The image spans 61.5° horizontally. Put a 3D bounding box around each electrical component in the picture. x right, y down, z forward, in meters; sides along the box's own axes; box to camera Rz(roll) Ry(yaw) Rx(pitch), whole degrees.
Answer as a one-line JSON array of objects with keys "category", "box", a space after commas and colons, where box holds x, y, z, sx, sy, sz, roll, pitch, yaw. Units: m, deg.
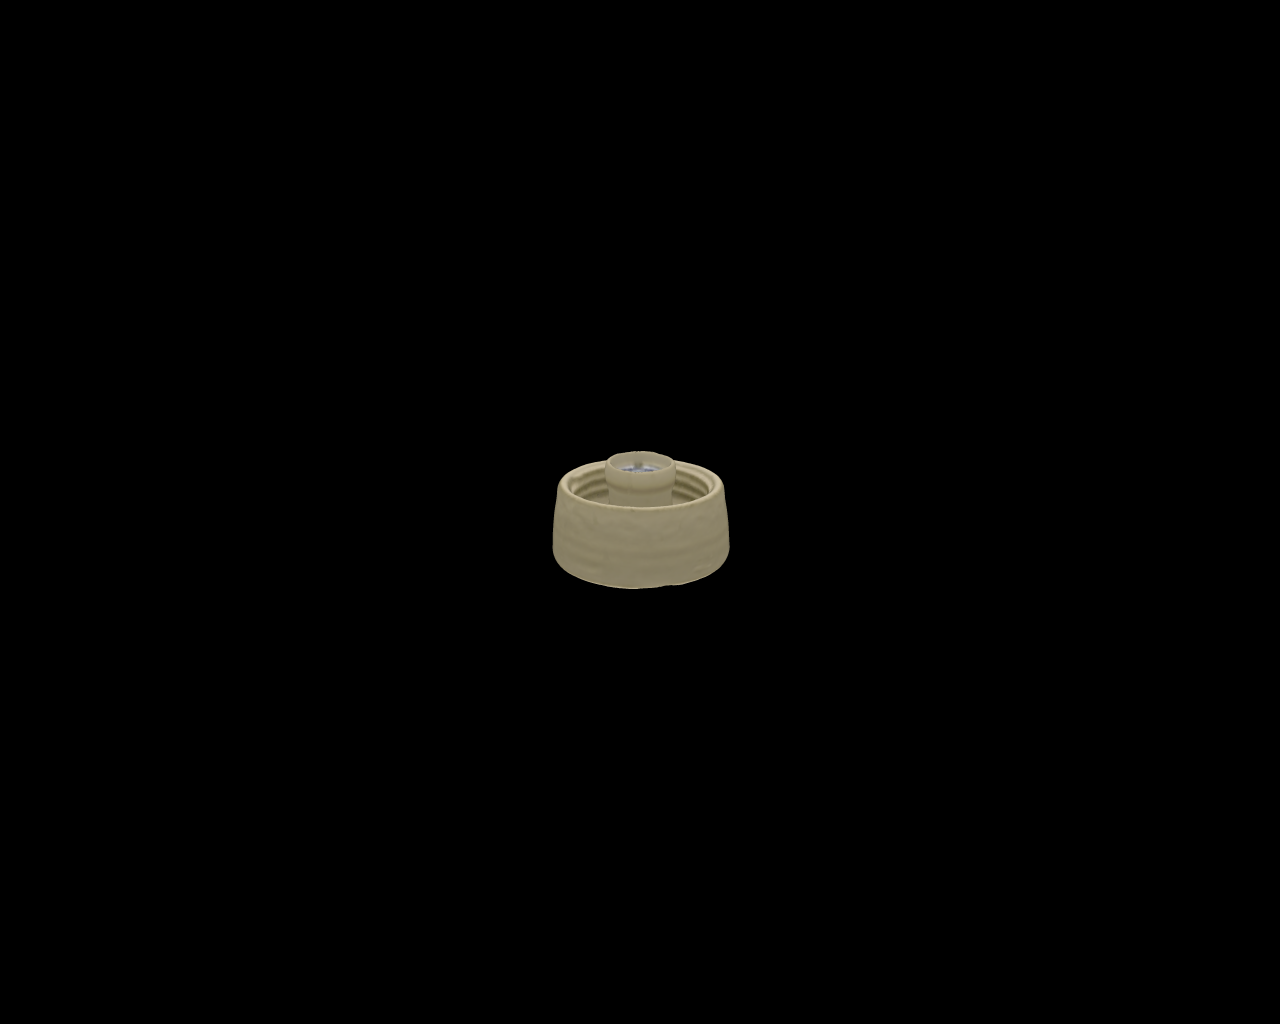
[{"category": "electrical component", "box": [0.001, -0.003, 0.650, 0.108, 0.060, 0.108, 0, 21, 0]}]
